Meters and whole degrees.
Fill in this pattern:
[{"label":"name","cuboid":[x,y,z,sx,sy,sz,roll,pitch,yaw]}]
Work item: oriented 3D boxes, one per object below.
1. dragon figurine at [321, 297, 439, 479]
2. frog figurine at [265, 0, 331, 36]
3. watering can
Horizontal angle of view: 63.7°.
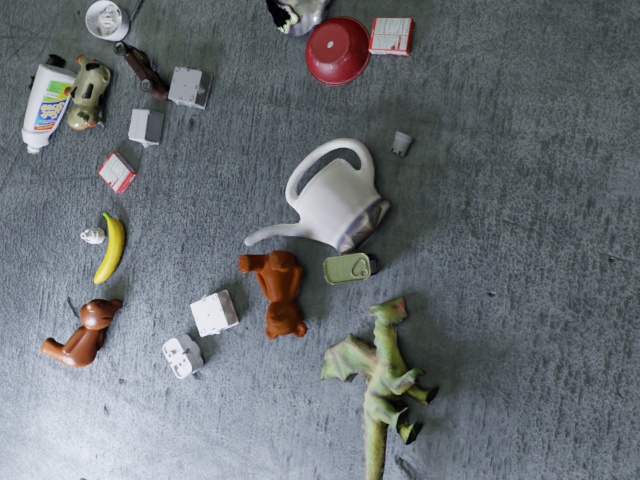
[{"label":"dragon figurine","cuboid":[0.102,0.316,1.097,0.245,0.121,0.408,30,98,37]},{"label":"frog figurine","cuboid":[-0.037,-0.548,1.177,0.161,0.120,0.139,-39,58,-22]},{"label":"watering can","cuboid":[0.003,-0.057,1.126,0.226,0.104,0.345,45,103,15]}]
